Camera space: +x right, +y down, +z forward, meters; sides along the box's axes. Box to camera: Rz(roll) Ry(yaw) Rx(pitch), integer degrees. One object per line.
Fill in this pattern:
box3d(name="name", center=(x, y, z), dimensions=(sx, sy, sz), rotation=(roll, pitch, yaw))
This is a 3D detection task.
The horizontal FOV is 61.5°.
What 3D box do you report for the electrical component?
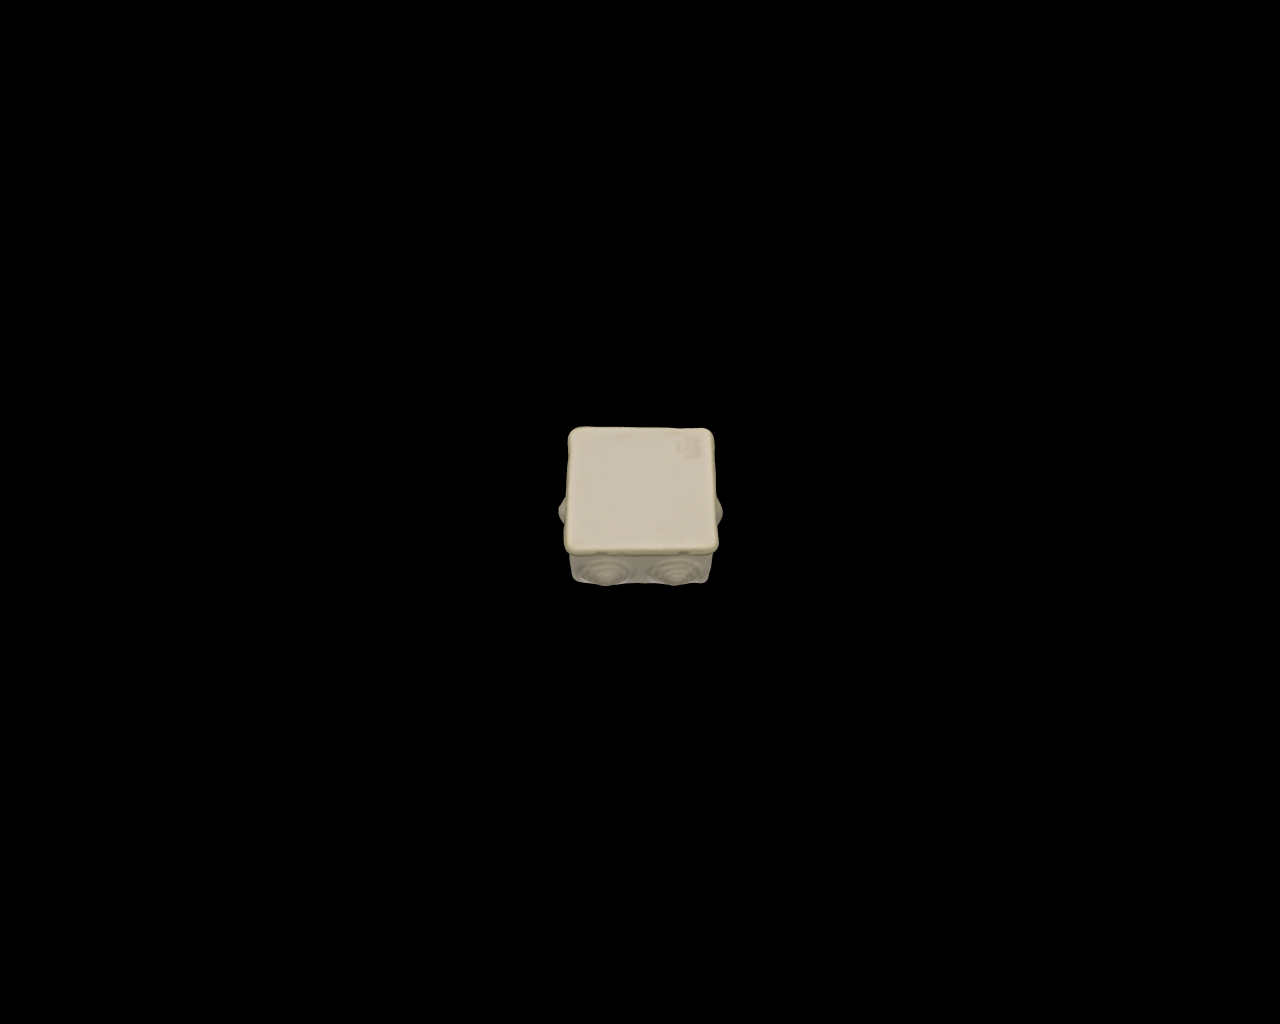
box3d(name="electrical component", center=(0.001, -0.003, 0.650), dimensions=(0.100, 0.100, 0.048), rotation=(0, -32, 0))
